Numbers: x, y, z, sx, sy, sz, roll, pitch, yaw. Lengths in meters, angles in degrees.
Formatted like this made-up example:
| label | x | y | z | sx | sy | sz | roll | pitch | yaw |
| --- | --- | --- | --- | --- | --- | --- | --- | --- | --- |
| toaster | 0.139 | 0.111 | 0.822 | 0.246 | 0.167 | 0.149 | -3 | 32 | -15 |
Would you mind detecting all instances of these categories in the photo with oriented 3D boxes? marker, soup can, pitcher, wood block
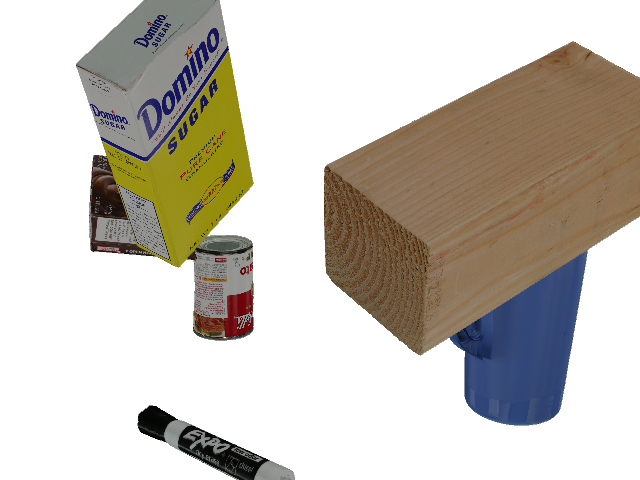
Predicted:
| label | x | y | z | sx | sy | sz | roll | pitch | yaw |
| --- | --- | --- | --- | --- | --- | --- | --- | --- | --- |
| marker | -0.066 | 0.125 | 0.638 | 0.121 | 0.020 | 0.020 | 16 | 10 | 38 |
| soup can | -0.108 | 0.051 | 1.179 | 0.068 | 0.102 | 0.068 | 1 | 17 | 0 |
| pitcher | 0.208 | 0.074 | 1.154 | 0.149 | 0.243 | 0.145 | 5 | 19 | 10 |
| wood block | 0.110 | -0.031 | 0.649 | 0.205 | 0.090 | 0.091 | -28 | 48 | -27 |

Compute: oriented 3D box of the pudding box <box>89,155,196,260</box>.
| label | x | y | z | sx | sy | sz | roll | pitch | yaw |
| --- | --- | --- | --- | --- | --- | --- | --- | --- | --- |
| pudding box | -0.149 | -0.029 | 0.900 | 0.090 | 0.039 | 0.113 | 4 | 32 | -13 |

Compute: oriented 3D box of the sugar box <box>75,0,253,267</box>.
| label | x | y | z | sx | sy | sz | roll | pitch | yaw |
| --- | --- | --- | --- | --- | --- | --- | --- | --- | --- |
| sugar box | -0.094 | -0.071 | 0.693 | 0.048 | 0.093 | 0.176 | 27 | -30 | 20 |
